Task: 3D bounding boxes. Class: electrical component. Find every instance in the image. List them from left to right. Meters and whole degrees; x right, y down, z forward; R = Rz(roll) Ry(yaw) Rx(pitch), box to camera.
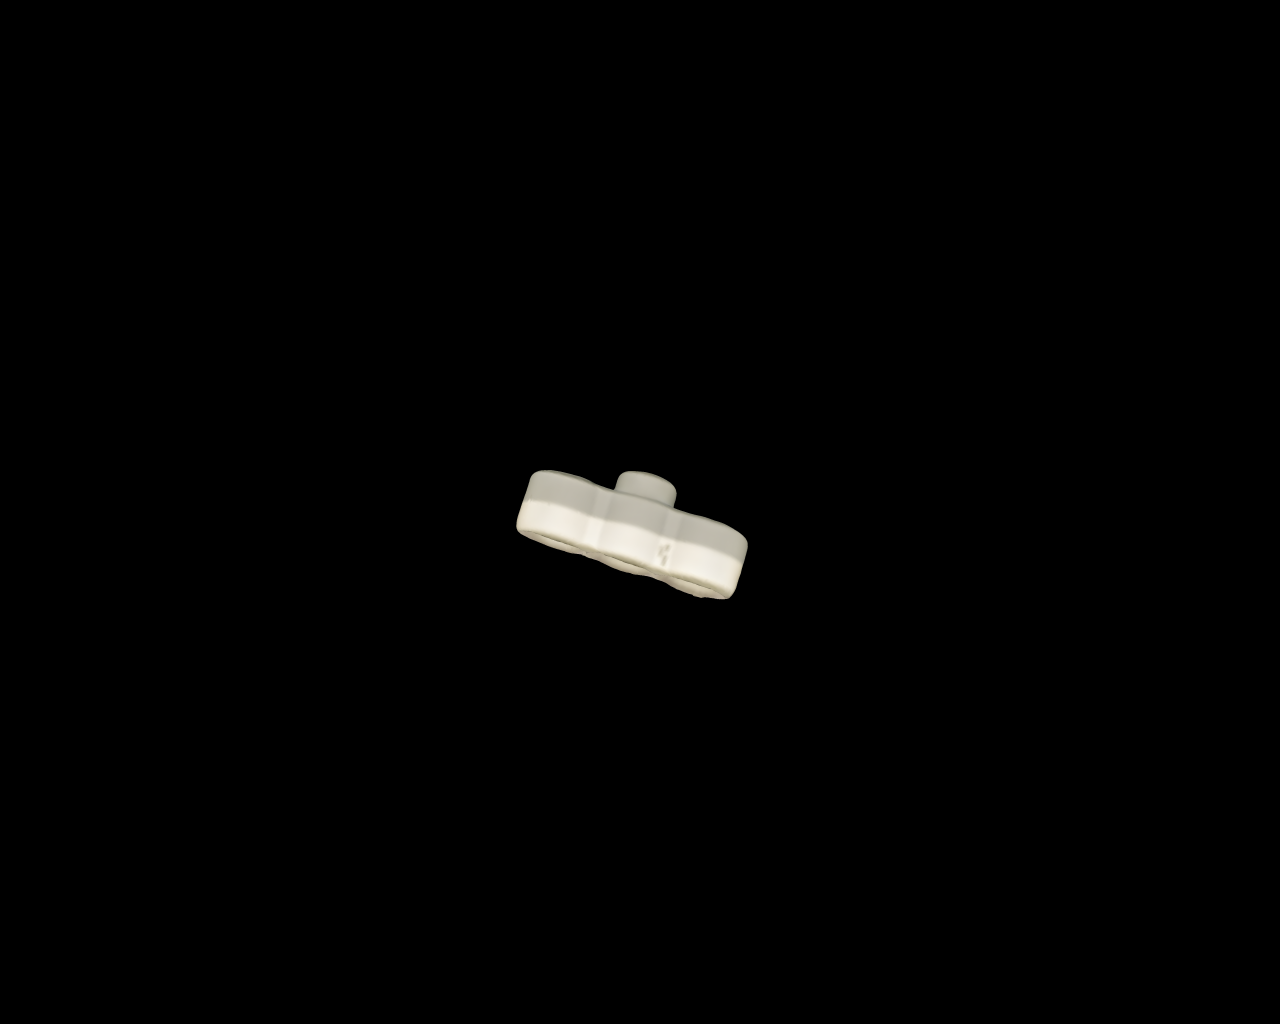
[{"bbox_3d":[0.001,-0.003,0.650,0.138,0.074,0.052,18,-11,4],"label":"electrical component"}]
